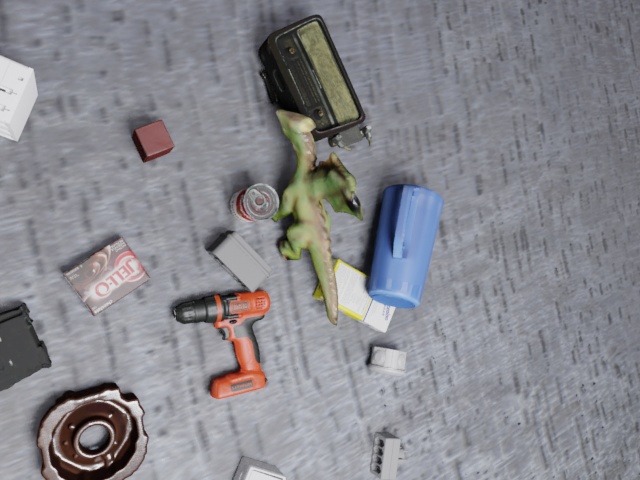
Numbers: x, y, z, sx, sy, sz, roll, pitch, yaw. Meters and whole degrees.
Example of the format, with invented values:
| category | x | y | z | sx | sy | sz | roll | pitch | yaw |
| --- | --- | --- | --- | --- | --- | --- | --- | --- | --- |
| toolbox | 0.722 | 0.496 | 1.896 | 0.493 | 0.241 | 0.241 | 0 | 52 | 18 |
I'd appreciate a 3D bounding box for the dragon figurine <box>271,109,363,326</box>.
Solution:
| category | x | y | z | sx | sy | sz | roll | pitch | yaw |
| --- | --- | --- | --- | --- | --- | --- | --- | --- | --- |
| dragon figurine | 0.003 | -0.048 | 0.952 | 0.123 | 0.240 | 0.412 | -20 | 83 | -25 |
